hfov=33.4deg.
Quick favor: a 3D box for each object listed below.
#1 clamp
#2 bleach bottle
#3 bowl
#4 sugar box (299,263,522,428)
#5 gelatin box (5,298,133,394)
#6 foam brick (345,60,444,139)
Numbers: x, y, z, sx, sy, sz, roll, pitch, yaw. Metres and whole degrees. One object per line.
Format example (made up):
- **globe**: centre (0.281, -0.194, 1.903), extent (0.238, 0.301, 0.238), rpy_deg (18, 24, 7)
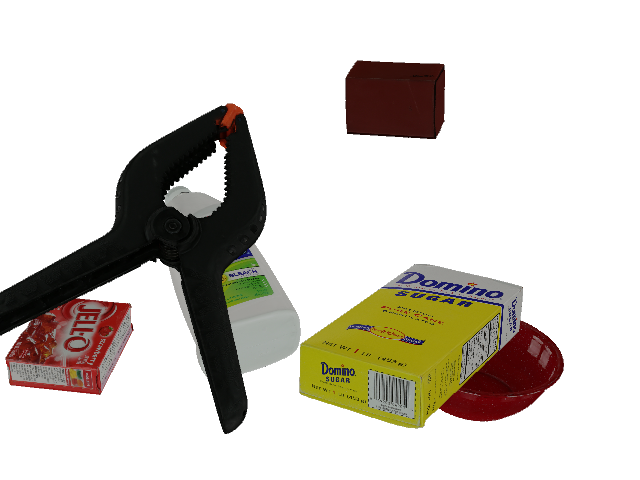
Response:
- **clamp**: centre (-0.083, 0.008, 0.651), extent (0.164, 0.209, 0.036), rpy_deg (27, -28, 6)
- **bleach bottle**: centre (-0.110, 0.025, 1.055), extent (0.102, 0.068, 0.251), rpy_deg (-15, 40, -19)
- **bowl**: centre (0.150, 0.127, 1.035), extent (0.162, 0.055, 0.162), rpy_deg (4, 26, -2)
- **sugar box**: centre (0.069, 0.068, 0.761), extent (0.093, 0.048, 0.175), rpy_deg (13, 26, 28)
- **gelatin box**: centre (-0.194, 0.080, 0.836), extent (0.073, 0.030, 0.089), rpy_deg (5, 32, 7)
- **foam brick**: centre (0.063, -0.119, 0.901), extent (0.078, 0.051, 0.053), rpy_deg (5, 26, 14)
